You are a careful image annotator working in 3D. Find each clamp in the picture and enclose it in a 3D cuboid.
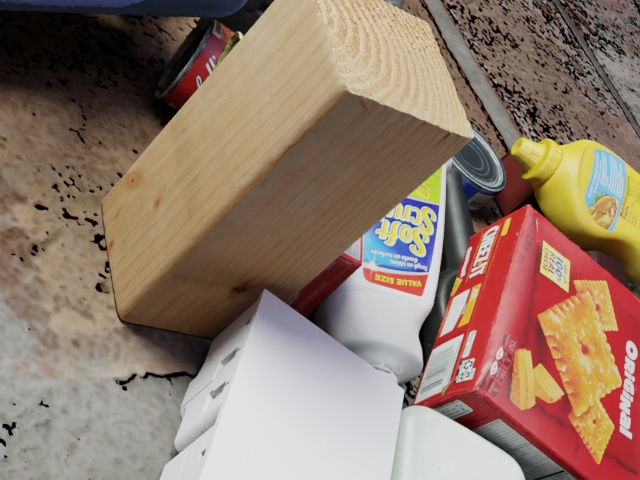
[{"bbox_3d":[0.129,0.055,0.822,0.164,0.036,0.209,44,37,-18],"label":"clamp"}]

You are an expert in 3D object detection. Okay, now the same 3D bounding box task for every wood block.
[{"bbox_3d":[-0.027,-0.037,0.590,0.090,0.206,0.090,16,45,-38],"label":"wood block"}]

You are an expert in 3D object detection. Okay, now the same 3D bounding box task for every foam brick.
[{"bbox_3d":[0.200,-0.051,0.992,0.078,0.053,0.051,5,53,-44],"label":"foam brick"}]

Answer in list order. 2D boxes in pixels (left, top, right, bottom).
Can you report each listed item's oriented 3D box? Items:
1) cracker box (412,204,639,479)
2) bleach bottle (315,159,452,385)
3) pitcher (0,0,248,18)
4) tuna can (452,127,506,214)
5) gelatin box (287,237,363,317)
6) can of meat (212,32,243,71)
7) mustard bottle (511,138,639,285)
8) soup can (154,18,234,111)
[{"bbox_3d":[0.179,0.105,0.733,0.213,0.072,0.164,38,50,-15],"label":"cracker box"},{"bbox_3d":[0.046,0.016,0.750,0.102,0.068,0.250,29,41,-24],"label":"bleach bottle"},{"bbox_3d":[-0.150,-0.189,0.628,0.242,0.145,0.149,-2,85,-34],"label":"pitcher"},{"bbox_3d":[0.123,-0.067,0.939,0.086,0.034,0.086,29,38,-26],"label":"tuna can"},{"bbox_3d":[-0.005,0.001,0.696,0.030,0.073,0.089,29,39,-23],"label":"gelatin box"},{"bbox_3d":[-0.039,-0.069,0.692,0.083,0.102,0.057,24,21,-21],"label":"can of meat"},{"bbox_3d":[0.244,-0.032,0.924,0.191,0.058,0.096,31,57,-16],"label":"mustard bottle"},{"bbox_3d":[-0.055,-0.099,0.746,0.102,0.069,0.068,34,37,-21],"label":"soup can"}]
